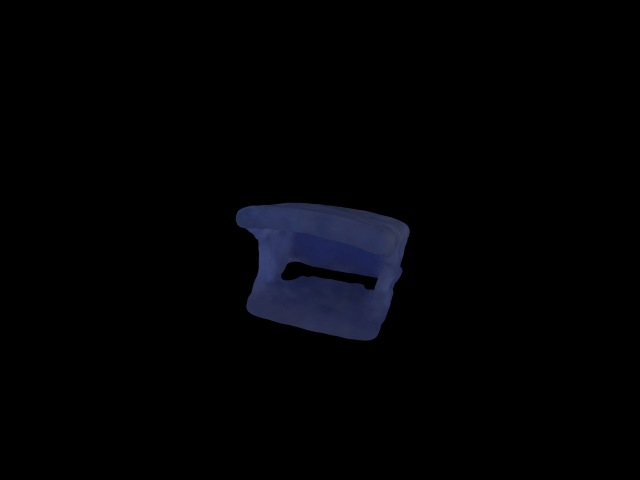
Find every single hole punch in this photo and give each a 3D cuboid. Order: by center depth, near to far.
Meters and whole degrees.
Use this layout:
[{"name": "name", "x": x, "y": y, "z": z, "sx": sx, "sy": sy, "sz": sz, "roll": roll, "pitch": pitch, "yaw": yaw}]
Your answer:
[{"name": "hole punch", "x": 0.004, "y": 0.001, "z": 0.400, "sx": 0.108, "sy": 0.091, "sz": 0.101, "roll": 10, "pitch": 34, "yaw": 15}]
